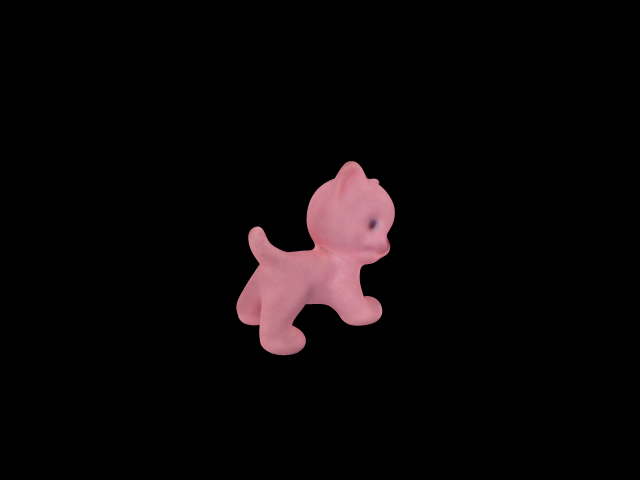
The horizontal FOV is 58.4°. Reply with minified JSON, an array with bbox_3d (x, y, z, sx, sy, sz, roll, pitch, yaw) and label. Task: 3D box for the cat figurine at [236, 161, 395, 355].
[{"bbox_3d":[0.004,0.001,0.400,0.128,0.118,0.067,-17,29,-32],"label":"cat figurine"}]
